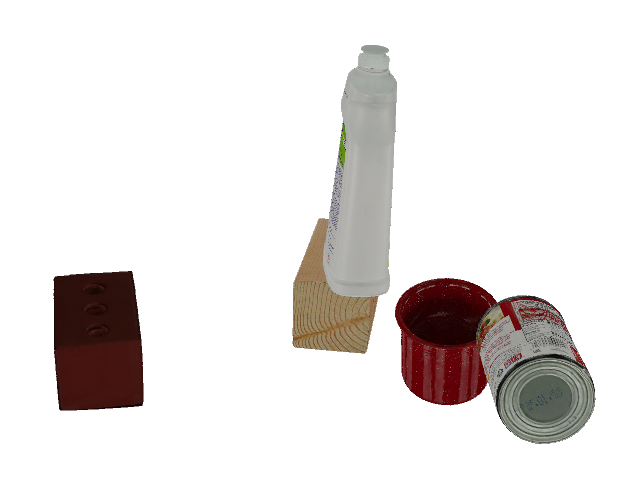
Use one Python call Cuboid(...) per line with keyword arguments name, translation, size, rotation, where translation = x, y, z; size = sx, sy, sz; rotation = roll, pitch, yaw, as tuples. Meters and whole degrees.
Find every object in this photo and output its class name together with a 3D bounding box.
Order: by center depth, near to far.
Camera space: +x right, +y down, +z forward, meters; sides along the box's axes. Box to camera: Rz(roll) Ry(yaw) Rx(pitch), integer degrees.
Cuboid(name="foam brick", translation=(-0.142, 0.063, 0.677), size=(0.053, 0.051, 0.078), rotation=(-3, 33, -13))
Cuboid(name="soup can", translation=(0.150, 0.089, 0.753), size=(0.068, 0.068, 0.102), rotation=(0, 20, 1))
Cuboid(name="mug", translation=(0.114, 0.087, 0.977), size=(0.093, 0.081, 0.117), rotation=(-3, 39, 1))
Cuboid(name="bleach bottle", translation=(0.046, -0.074, 1.101), size=(0.068, 0.251, 0.102), rotation=(0, 27, -9))
Cuboid(name="wood block", translation=(0.026, 0.051, 1.328), size=(0.091, 0.090, 0.206), rotation=(4, 22, 6))
